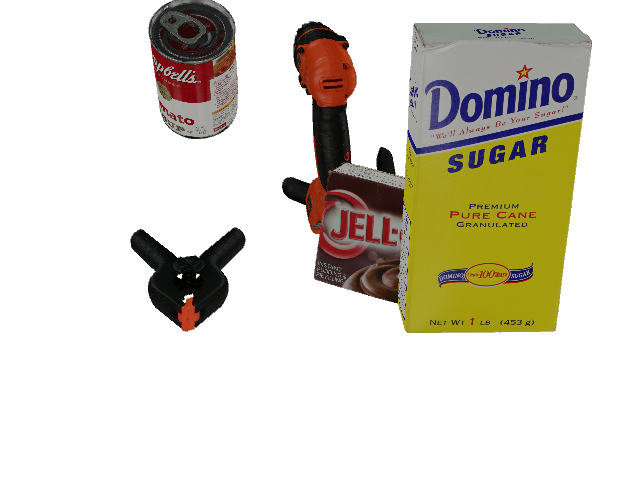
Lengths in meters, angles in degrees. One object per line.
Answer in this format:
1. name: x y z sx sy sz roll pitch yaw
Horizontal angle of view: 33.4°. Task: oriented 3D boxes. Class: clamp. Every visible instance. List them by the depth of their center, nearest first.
1. clamp: -0.124 0.032 1.083 0.120 0.039 0.171 -11 34 -11
2. clamp: 0.063 -0.027 1.258 0.164 0.036 0.210 -15 51 -28

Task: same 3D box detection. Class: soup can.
1. soup can: -0.102 -0.139 0.873 0.068 0.068 0.102 0 -31 -3

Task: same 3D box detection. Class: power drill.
1. power drill: 0.005 -0.114 1.051 0.057 0.188 0.184 -7 24 -2

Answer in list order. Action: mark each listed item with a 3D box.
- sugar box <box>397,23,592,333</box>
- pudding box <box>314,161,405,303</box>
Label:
1. sugar box: 0.095 -0.033 0.607 0.093 0.176 0.048 -1 27 -3
2. pudding box: 0.056 -0.002 0.807 0.114 0.090 0.039 15 23 17
